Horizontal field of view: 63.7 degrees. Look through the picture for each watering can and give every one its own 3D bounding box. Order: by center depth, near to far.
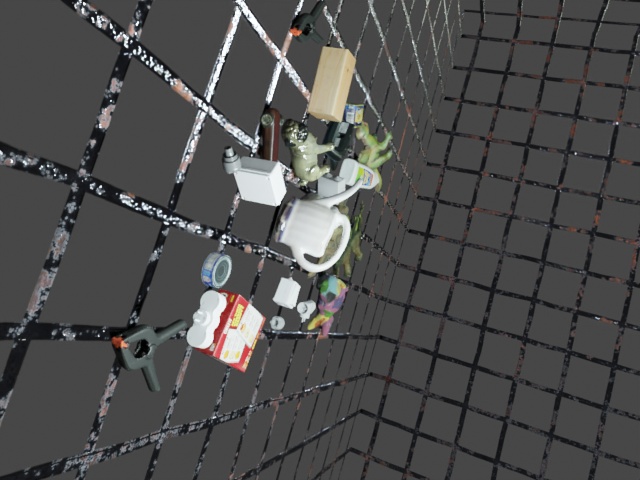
[{"bbox_3d":[-0.007,-0.071,1.583,0.102,0.224,0.354,105,6,-66],"label":"watering can"}]

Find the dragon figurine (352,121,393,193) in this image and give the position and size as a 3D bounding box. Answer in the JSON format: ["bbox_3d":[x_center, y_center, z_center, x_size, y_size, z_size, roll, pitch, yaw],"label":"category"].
[{"bbox_3d":[0.196,-0.327,2.180,0.246,0.123,0.401,-35,136,-36],"label":"dragon figurine"}]

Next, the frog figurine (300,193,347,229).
[{"bbox_3d":[0.005,-0.085,1.683,0.140,0.160,0.120,-52,147,-48],"label":"frog figurine"}]
